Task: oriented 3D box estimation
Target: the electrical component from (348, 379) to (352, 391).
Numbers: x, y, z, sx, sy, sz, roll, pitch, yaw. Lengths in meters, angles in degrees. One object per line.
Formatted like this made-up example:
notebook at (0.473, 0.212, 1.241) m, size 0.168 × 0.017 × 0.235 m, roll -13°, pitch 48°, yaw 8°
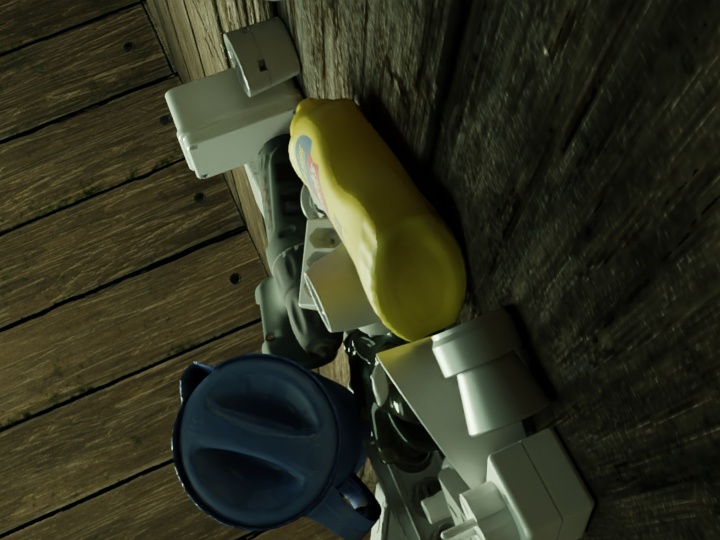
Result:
electrical component at (0.022, 0.127, 1.061) m, size 0.057 × 0.058 × 0.078 m, roll 66°, pitch 174°, yaw -23°

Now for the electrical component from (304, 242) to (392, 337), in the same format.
electrical component at (0.010, 0.017, 0.721) m, size 0.079 × 0.077 × 0.044 m, roll 74°, pitch 169°, yaw -49°

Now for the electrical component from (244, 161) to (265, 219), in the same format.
electrical component at (-0.074, -0.085, 1.067) m, size 0.096 × 0.062 × 0.061 m, roll 78°, pitch 167°, yaw -57°

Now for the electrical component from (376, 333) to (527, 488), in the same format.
electrical component at (0.057, 0.083, 0.642) m, size 0.099 × 0.064 × 0.099 m, roll 157°, pitch 90°, yaw -83°

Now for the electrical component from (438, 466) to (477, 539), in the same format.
electrical component at (0.093, 0.162, 0.682) m, size 0.089 × 0.050 × 0.055 m, roll -129°, pitch 18°, yaw -64°

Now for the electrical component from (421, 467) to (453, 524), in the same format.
electrical component at (0.074, 0.157, 0.753) m, size 0.048 × 0.062 × 0.048 m, roll 157°, pitch 90°, yaw -83°

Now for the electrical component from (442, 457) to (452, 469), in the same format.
electrical component at (0.079, 0.150, 0.812) m, size 0.061 × 0.035 × 0.035 m, roll 99°, pitch 147°, yaw -81°

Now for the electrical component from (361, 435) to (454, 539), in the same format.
electrical component at (0.063, 0.179, 0.890) m, size 0.121 × 0.079 × 0.063 m, roll 67°, pitch -166°, yaw -1°

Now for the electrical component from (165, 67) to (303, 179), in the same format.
electrical component at (-0.108, -0.135, 0.957) m, size 0.078 × 0.113 × 0.057 m, roll 87°, pitch 161°, yaw -70°

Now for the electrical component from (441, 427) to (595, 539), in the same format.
electrical component at (0.079, 0.130, 0.579) m, size 0.065 × 0.077 × 0.047 m, roll 80°, pitch 165°, yaw -61°

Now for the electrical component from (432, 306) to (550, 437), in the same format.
electrical component at (0.066, 0.052, 0.552) m, size 0.045 × 0.045 × 0.055 m, roll 122°, pitch 125°, yaw -81°

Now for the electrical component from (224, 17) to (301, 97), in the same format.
electrical component at (-0.080, -0.176, 0.883) m, size 0.055 × 0.047 × 0.055 m, roll 157°, pitch 90°, yaw -83°

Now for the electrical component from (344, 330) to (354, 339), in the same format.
electrical component at (0.016, 0.068, 0.954) m, size 0.055 × 0.047 × 0.055 m, roll 157°, pitch 90°, yaw -83°

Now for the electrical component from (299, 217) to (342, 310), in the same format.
electrical component at (0.000, 0.000, 0.788) m, size 0.047 × 0.077 × 0.065 m, roll 0°, pitch 81°, yaw 40°

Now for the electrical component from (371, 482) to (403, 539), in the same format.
electrical component at (0.061, 0.233, 0.994) m, size 0.061 × 0.096 × 0.061 m, roll -165°, pitch 81°, yaw -81°

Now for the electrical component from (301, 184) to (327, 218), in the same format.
electrical component at (-0.018, -0.053, 0.833) m, size 0.055 × 0.048 × 0.066 m, roll 30°, pitch 143°, yaw 65°
